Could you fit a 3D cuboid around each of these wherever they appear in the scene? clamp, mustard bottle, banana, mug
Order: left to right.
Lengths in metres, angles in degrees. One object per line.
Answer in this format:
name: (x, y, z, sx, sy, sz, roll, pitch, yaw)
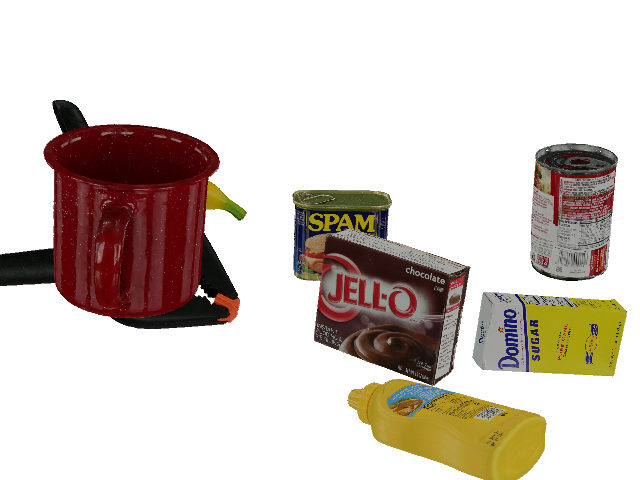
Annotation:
clamp: (-0.151, -0.006, 0.788, 0.210, 0.164, 0.036, 22, -20, 0)
mug: (-0.104, -0.005, 0.577, 0.093, 0.081, 0.117, 5, 25, -5)
banana: (-0.169, -0.027, 1.019, 0.198, 0.069, 0.037, -13, 19, 29)
mustard bottle: (0.105, 0.170, 0.997, 0.192, 0.058, 0.096, 12, 19, 38)

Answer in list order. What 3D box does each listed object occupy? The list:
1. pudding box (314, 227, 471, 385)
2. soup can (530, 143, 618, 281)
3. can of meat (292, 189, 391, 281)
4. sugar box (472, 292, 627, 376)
pudding box: (0.053, 0.048, 0.817, 0.114, 0.090, 0.039, 17, 22, 29)
soup can: (0.217, -0.024, 0.918, 0.068, 0.102, 0.068, -2, 24, 1)
can of meat: (0.021, -0.005, 1.114, 0.102, 0.084, 0.057, 1, 18, -3)
sugar box: (0.285, 0.118, 1.333, 0.176, 0.093, 0.048, 2, 18, -10)
